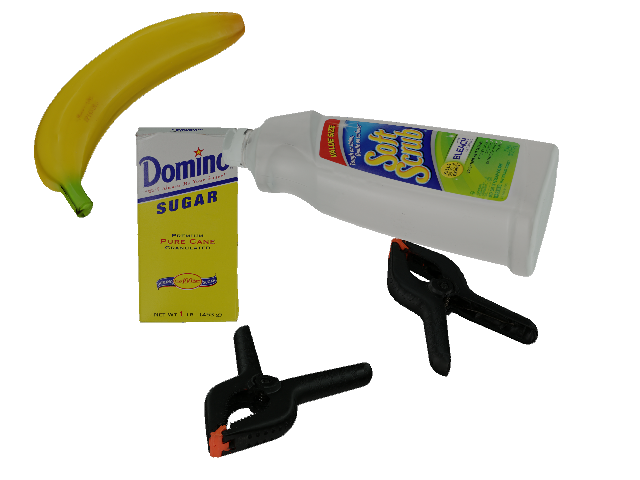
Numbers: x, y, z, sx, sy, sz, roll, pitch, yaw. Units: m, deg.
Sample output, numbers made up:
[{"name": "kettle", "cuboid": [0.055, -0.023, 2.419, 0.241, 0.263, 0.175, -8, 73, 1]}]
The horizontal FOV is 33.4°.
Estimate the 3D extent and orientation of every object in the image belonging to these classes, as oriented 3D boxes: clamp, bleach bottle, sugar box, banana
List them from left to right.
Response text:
[{"name": "banana", "cuboid": [-0.122, -0.091, 0.672, 0.069, 0.197, 0.037, 28, -35, 6]}, {"name": "sugar box", "cuboid": [-0.121, -0.014, 0.977, 0.093, 0.176, 0.048, -1, 15, -5]}, {"name": "clamp", "cuboid": [-0.047, 0.158, 1.096, 0.165, 0.036, 0.209, 11, 27, 15]}, {"name": "bleach bottle", "cuboid": [0.044, -0.046, 0.797, 0.251, 0.068, 0.102, 11, 47, 16]}, {"name": "clamp", "cuboid": [0.128, 0.058, 1.037, 0.120, 0.039, 0.171, -4, 43, -27]}]
